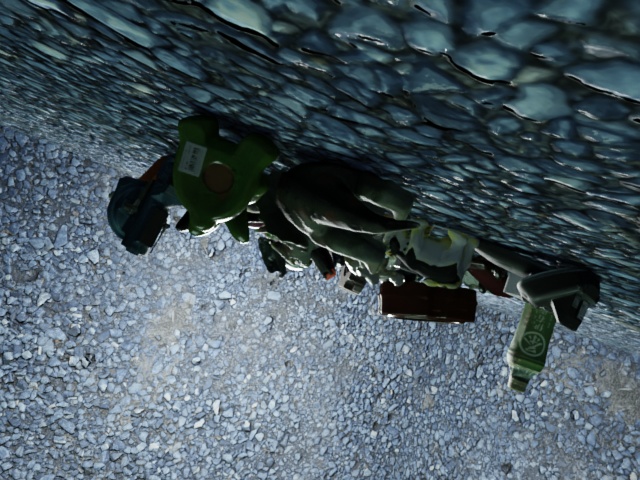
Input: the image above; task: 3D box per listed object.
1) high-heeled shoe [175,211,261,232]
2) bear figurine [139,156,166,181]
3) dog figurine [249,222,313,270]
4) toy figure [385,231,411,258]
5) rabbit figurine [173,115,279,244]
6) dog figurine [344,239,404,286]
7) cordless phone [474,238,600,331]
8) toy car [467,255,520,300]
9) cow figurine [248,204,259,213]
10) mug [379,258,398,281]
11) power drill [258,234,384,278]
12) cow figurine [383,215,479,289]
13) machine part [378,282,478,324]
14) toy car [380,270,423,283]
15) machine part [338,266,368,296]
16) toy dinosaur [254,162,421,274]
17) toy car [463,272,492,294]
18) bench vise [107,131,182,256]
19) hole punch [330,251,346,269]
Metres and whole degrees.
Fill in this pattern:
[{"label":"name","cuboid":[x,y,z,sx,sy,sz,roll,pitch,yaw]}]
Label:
[{"label":"high-heeled shoe","cuboid":[-0.162,-0.043,1.085,0.145,0.249,0.086,40,137,9]},{"label":"bear figurine","cuboid":[-0.284,-0.108,1.193,0.196,0.132,0.120,26,156,10]},{"label":"dog figurine","cuboid":[-0.097,-0.020,1.347,0.191,0.108,0.219,64,-167,15]},{"label":"toy figure","cuboid":[0.150,0.002,0.981,0.064,0.057,0.154,-10,180,-9]},{"label":"rabbit figurine","cuboid":[-0.112,-0.075,0.699,0.121,0.159,0.170,10,-168,3]},{"label":"dog figurine","cuboid":[0.084,0.029,1.202,0.172,0.121,0.191,27,171,-33]},{"label":"cordless phone","cuboid":[0.328,0.056,0.839,0.184,0.088,0.146,32,-174,38]},{"label":"toy car","cuboid":[0.327,0.066,1.019,0.089,0.053,0.202,11,165,40]},{"label":"cow figurine","cuboid":[-0.120,-0.086,1.000,0.127,0.085,0.194,25,180,40]},{"label":"mug","cuboid":[0.169,0.044,1.289,0.081,0.109,0.107,29,161,-21]},{"label":"power drill","cuboid":[-0.002,-0.003,1.007,0.207,0.086,0.232,-27,-165,-21]},{"label":"cow figurine","cuboid":[0.156,0.016,0.852,0.168,0.098,0.068,17,-177,35]},{"label":"machine part","cuboid":[0.258,0.153,1.295,0.202,0.087,0.201,-2,169,44]},{"label":"toy car","cuboid":[0.228,0.066,1.406,0.103,0.109,0.162,-4,178,-32]},{"label":"machine part","cuboid":[0.105,0.070,1.507,0.056,0.179,0.179,22,177,-8]},{"label":"toy dinosaur","cuboid":[0.002,-0.044,0.697,0.192,0.131,0.405,19,171,-3]},{"label":"toy car","cuboid":[0.344,0.081,1.189,0.074,0.056,0.201,18,177,30]},{"label":"bench vise","cuboid":[-0.339,-0.089,1.035,0.241,0.223,0.128,17,-179,45]},{"label":"hole punch","cuboid":[0.046,0.020,1.435,0.092,0.142,0.116,-3,176,-19]}]
